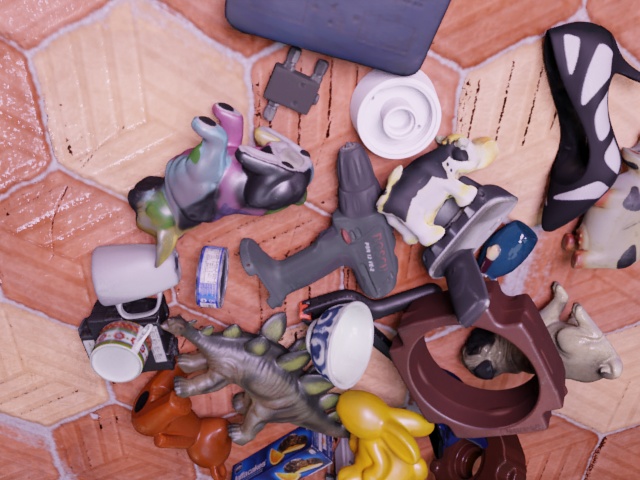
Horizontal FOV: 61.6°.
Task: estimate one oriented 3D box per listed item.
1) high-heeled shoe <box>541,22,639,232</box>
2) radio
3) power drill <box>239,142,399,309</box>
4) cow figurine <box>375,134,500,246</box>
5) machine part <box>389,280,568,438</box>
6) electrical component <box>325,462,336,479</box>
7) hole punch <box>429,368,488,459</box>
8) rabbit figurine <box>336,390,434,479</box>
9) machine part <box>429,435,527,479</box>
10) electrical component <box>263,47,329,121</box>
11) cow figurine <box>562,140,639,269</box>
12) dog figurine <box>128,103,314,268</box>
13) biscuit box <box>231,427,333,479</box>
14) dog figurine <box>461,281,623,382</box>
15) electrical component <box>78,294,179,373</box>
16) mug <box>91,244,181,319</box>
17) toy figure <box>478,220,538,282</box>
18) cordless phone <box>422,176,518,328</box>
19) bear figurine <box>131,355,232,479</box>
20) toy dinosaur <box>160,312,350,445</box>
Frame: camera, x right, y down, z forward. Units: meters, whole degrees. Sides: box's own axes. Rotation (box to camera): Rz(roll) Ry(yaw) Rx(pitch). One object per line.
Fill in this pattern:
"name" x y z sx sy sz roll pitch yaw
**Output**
"high-heeled shoe" 0.292 -0.129 0.656 0.145 0.086 0.248 17 116 -7
"radio" 0.018 -0.265 0.565 0.230 0.073 0.131 13 121 -8
"power drill" -0.001 -0.002 0.727 0.207 0.086 0.231 -25 122 4
"cow figurine" 0.144 -0.080 0.669 0.098 0.068 0.167 41 84 -18
"machine part" 0.216 0.165 0.742 0.201 0.087 0.200 -22 105 33
"electrical component" 0.067 0.445 1.016 0.102 0.045 0.078 15 118 -11
"hole punch" 0.215 0.277 0.872 0.092 0.142 0.115 -11 133 4
"rabbit figurine" 0.087 0.307 0.823 0.162 0.122 0.173 -12 109 37
"machine part" 0.265 0.382 0.914 0.056 0.179 0.179 33 115 -18
"electrical component" -0.031 -0.180 0.643 0.063 0.021 0.094 22 118 -15
"cow figurine" 0.412 -0.049 0.703 0.127 0.085 0.194 7 119 1
"dog figurine" -0.133 -0.049 0.671 0.191 0.108 0.219 29 121 -11
"biscuit box" -0.072 0.407 0.978 0.203 0.063 0.059 -36 115 18
"dog figurine" 0.318 0.176 0.792 0.190 0.172 0.121 -36 106 10
"electrical component" -0.291 0.144 0.812 0.134 0.058 0.114 -3 120 0
"mug" -0.247 0.054 0.741 0.107 0.081 0.109 -10 99 -4
"toy figure" 0.244 0.041 0.768 0.064 0.058 0.154 27 120 -15
"cordless phone" 0.196 0.013 0.675 0.089 0.184 0.146 30 116 -14
"bear figurine" -0.201 0.297 0.875 0.132 0.120 0.195 -42 116 17
"toy dinosaur" -0.065 0.234 0.851 0.198 0.105 0.470 -33 128 12
